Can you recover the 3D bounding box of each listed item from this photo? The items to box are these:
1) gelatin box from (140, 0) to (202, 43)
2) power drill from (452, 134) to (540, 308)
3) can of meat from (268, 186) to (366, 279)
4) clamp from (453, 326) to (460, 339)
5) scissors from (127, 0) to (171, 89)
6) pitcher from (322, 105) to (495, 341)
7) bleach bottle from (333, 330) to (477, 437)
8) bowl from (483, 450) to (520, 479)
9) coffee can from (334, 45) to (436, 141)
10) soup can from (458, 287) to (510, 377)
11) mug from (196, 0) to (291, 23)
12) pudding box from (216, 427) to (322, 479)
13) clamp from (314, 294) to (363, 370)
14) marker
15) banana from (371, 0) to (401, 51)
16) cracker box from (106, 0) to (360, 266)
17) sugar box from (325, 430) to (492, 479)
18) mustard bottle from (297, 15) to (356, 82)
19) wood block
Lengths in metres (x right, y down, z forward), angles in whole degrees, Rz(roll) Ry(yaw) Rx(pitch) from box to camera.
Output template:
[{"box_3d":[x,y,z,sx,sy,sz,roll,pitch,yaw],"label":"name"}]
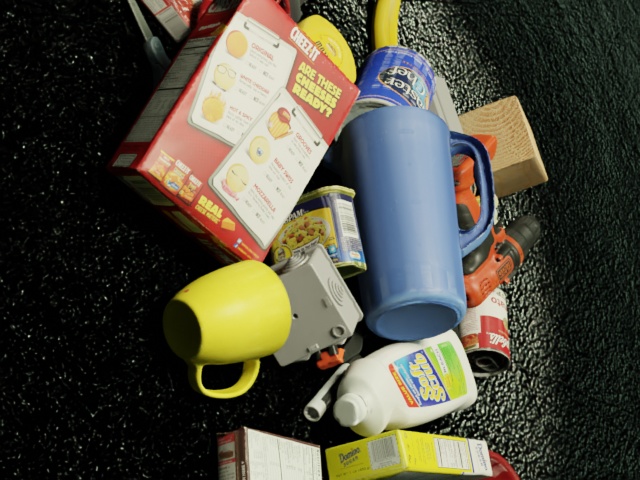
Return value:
[{"box_3d":[-0.154,-0.260,1.099,0.089,0.030,0.073,50,36,-27],"label":"gelatin box"},{"box_3d":[0.208,-0.034,1.333,0.184,0.057,0.187,-42,121,-39],"label":"power drill"},{"box_3d":[-0.007,0.001,1.087,0.057,0.102,0.084,13,62,-56],"label":"can of meat"},{"box_3d":[0.126,0.056,1.310,0.210,0.036,0.164,63,31,-3],"label":"clamp"},{"box_3d":[-0.152,-0.183,1.069,0.096,0.016,0.202,-1,71,-58],"label":"scissors"},{"box_3d":[0.102,-0.019,1.171,0.144,0.149,0.243,21,50,-36],"label":"pitcher"},{"box_3d":[0.087,0.163,1.143,0.250,0.068,0.102,-12,83,-61],"label":"bleach bottle"},{"box_3d":[0.185,0.324,1.212,0.161,0.055,0.162,33,45,-42],"label":"bowl"},{"box_3d":[0.082,-0.163,1.320,0.102,0.103,0.140,52,35,-23],"label":"coffee can"},{"box_3d":[0.206,0.115,1.364,0.068,0.069,0.102,39,41,-37],"label":"soup can"},{"box_3d":[-0.078,-0.215,1.116,0.117,0.081,0.093,-54,151,-71],"label":"mug"},{"box_3d":[-0.042,0.222,0.957,0.113,0.039,0.090,28,48,-48],"label":"pudding box"},{"box_3d":[0.026,0.076,1.150,0.120,0.039,0.171,37,40,-32],"label":"clamp"},{"box_3d":[0.016,0.149,1.106,0.020,0.020,0.121,61,33,-9],"label":"marker"},{"box_3d":[0.092,-0.277,1.446,0.037,0.070,0.198,8,64,-13],"label":"banana"},{"box_3d":[-0.078,-0.104,0.999,0.164,0.072,0.213,41,68,-35],"label":"cracker box"},{"box_3d":[0.095,0.230,1.103,0.175,0.093,0.048,16,59,-52],"label":"sugar box"},{"box_3d":[-0.028,-0.195,1.219,0.096,0.058,0.191,61,33,-7],"label":"mustard bottle"},{"box_3d":[0.261,-0.127,1.518,0.206,0.090,0.091,20,52,-73],"label":"wood block"}]
